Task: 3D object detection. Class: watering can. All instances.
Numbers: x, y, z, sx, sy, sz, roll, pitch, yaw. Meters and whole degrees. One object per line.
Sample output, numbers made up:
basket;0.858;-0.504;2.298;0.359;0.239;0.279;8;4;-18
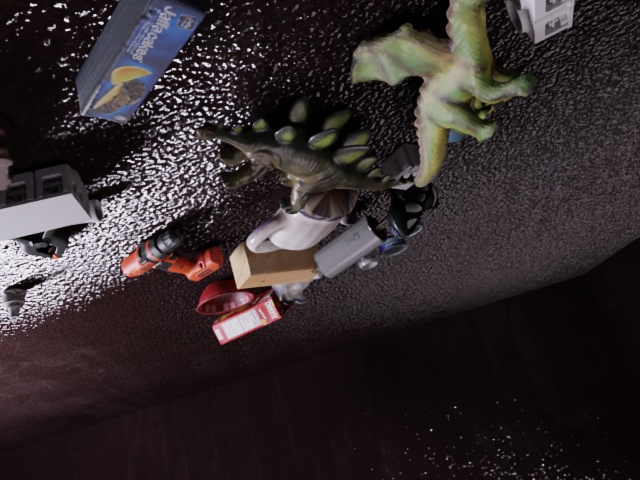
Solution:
watering can;0.003;-0.056;1.112;0.351;0.105;0.220;-18;162;-40

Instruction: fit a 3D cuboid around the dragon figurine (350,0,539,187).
dragon figurine;0.160;-0.233;0.774;0.242;0.125;0.402;25;141;-9

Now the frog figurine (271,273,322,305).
frog figurine;-0.059;0.089;1.427;0.136;0.124;0.158;20;100;-44
